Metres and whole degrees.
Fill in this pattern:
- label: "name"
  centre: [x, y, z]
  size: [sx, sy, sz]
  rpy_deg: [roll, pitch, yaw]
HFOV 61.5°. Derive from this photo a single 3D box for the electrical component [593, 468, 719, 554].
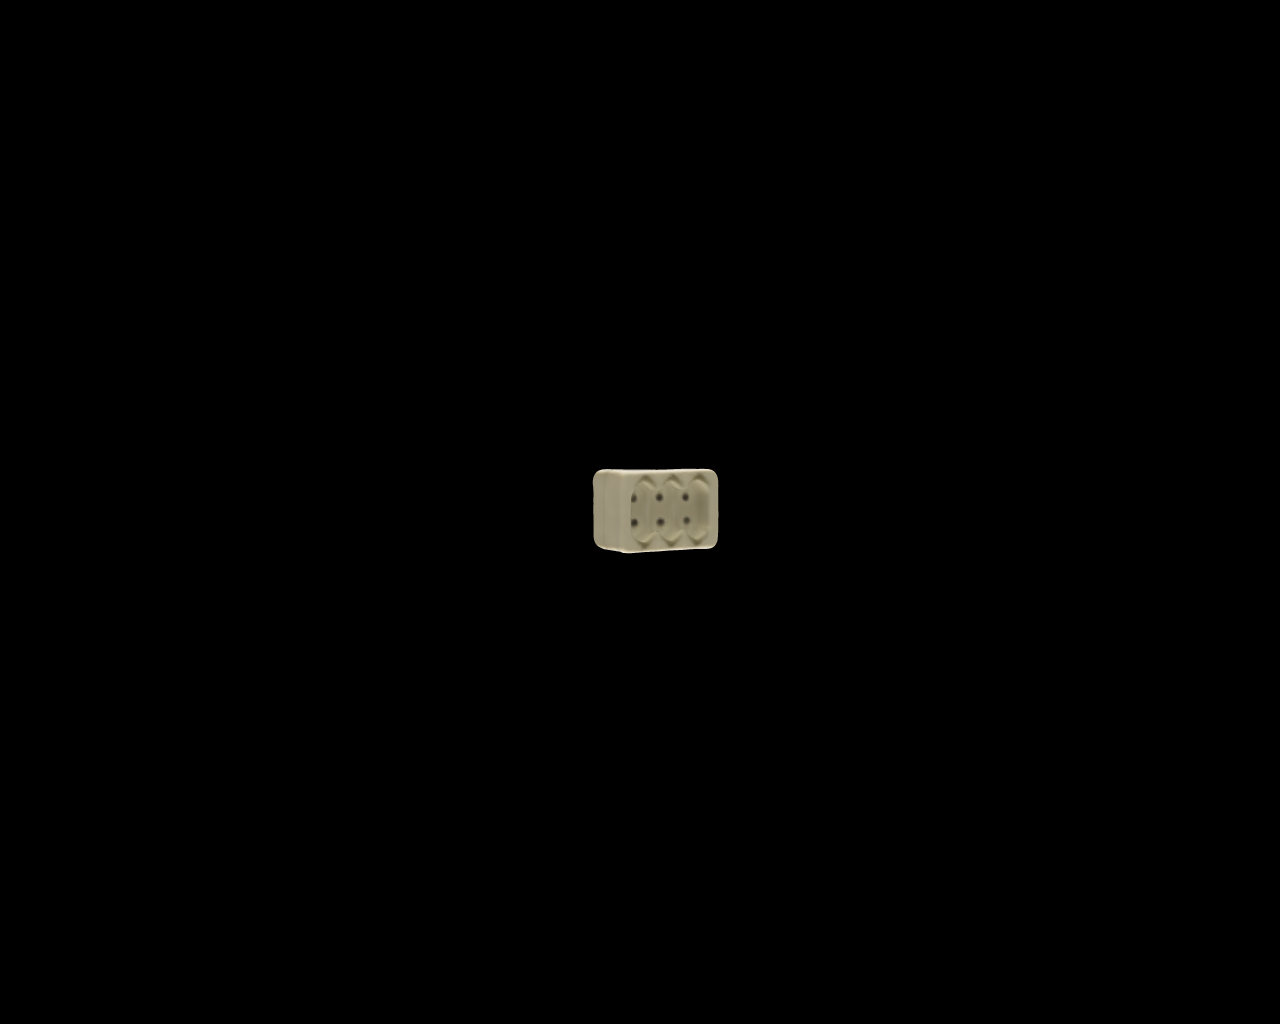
- label: "electrical component"
  centre: [0.001, -0.003, 0.650]
  size: [0.066, 0.047, 0.076]
  rpy_deg: [-2, 4, -27]
